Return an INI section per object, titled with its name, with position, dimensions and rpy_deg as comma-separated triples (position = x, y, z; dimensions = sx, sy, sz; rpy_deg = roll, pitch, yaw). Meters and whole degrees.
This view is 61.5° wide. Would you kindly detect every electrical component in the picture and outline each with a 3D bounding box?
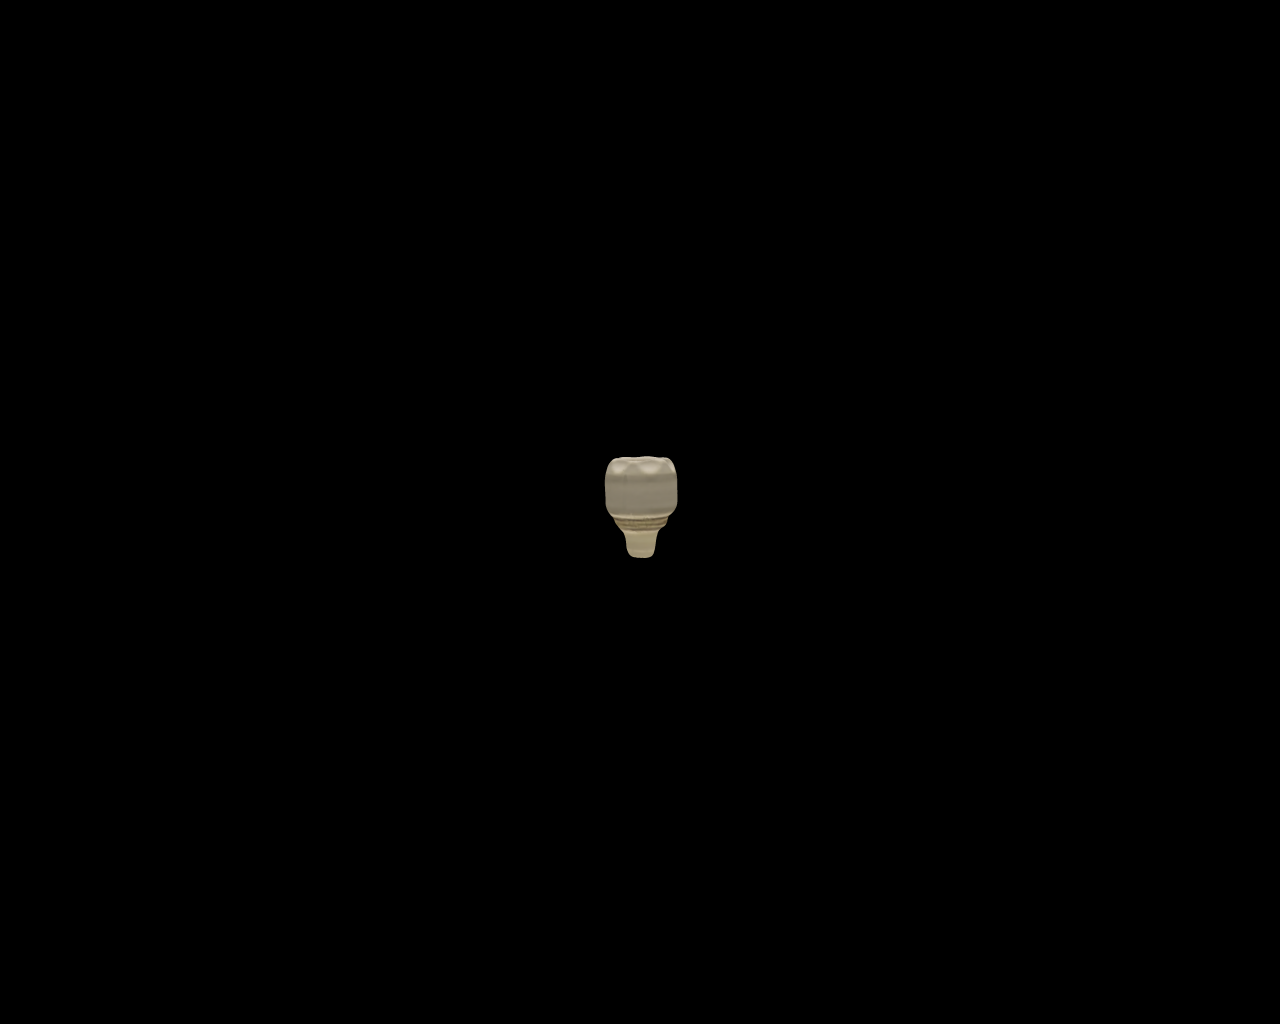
[electrical component]
position = 0.001, -0.003, 0.650
dimensions = 0.043, 0.062, 0.043
rpy_deg = 0, 7, 0
